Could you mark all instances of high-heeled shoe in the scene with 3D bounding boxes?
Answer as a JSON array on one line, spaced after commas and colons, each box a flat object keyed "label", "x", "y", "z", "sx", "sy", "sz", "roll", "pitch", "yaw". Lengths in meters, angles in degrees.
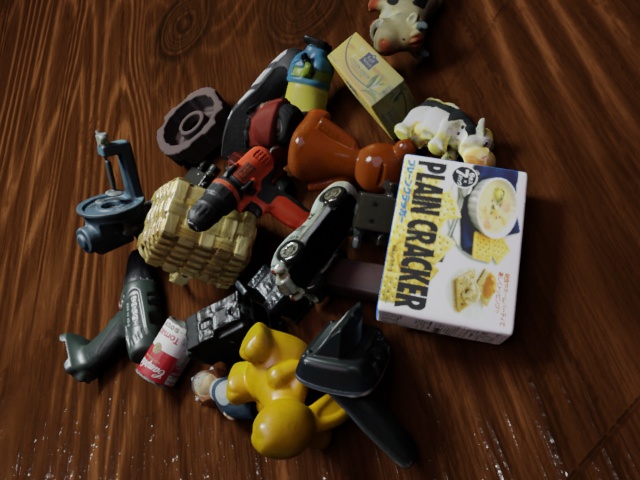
[{"label": "high-heeled shoe", "x": -0.116, "y": -0.273, "z": 1.065, "sx": 0.249, "sy": 0.086, "sz": 0.145, "roll": -42, "pitch": 25, "yaw": 21}]

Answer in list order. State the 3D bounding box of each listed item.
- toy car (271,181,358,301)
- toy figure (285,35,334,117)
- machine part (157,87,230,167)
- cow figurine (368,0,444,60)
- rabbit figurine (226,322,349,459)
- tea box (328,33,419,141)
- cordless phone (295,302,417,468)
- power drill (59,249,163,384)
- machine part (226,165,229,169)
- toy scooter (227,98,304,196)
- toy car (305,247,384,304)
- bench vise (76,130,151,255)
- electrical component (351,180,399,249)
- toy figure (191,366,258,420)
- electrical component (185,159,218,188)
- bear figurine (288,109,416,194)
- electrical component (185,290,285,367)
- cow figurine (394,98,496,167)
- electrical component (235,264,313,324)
[{"label": "toy car", "x": -0.002, "y": -0.002, "z": 0.771, "sx": 0.056, "sy": 0.073, "sz": 0.202, "roll": 5, "pitch": 48, "yaw": 43}, {"label": "toy figure", "x": -0.020, "y": -0.261, "z": 0.950, "sx": 0.089, "sy": 0.082, "sz": 0.180, "roll": 28, "pitch": 105, "yaw": 48}, {"label": "machine part", "x": -0.261, "y": -0.235, "z": 1.127, "sx": 0.179, "sy": 0.056, "sz": 0.179, "roll": -17, "pitch": 51, "yaw": 22}, {"label": "cow figurine", "x": 0.149, "y": -0.377, "z": 0.911, "sx": 0.127, "sy": 0.085, "sz": 0.195, "roll": 21, "pitch": 59, "yaw": 26}, {"label": "rabbit figurine", "x": -0.045, "y": 0.214, "z": 0.692, "sx": 0.122, "sy": 0.162, "sz": 0.173, "roll": -57, "pitch": 16, "yaw": 18}, {"label": "tea box", "x": 0.091, "y": -0.256, "z": 0.893, "sx": 0.068, "sy": 0.098, "sz": 0.170, "roll": -37, "pitch": 49, "yaw": 10}, {"label": "cordless phone", "x": 0.067, "y": 0.183, "z": 0.682, "sx": 0.089, "sy": 0.146, "sz": 0.184, "roll": -43, "pitch": 87, "yaw": 21}, {"label": "power drill", "x": -0.382, "y": 0.152, "z": 1.005, "sx": 0.207, "sy": 0.085, "sz": 0.232, "roll": -33, "pitch": 54, "yaw": 5}, {"label": "machine part", "x": -0.119, "y": -0.153, "z": 1.016, "sx": 0.139, "sy": 0.039, "sz": 0.084, "roll": -36, "pitch": 43, "yaw": 14}, {"label": "toy scooter", "x": -0.101, "y": -0.160, "z": 0.931, "sx": 0.135, "sy": 0.075, "sz": 0.183, "roll": 20, "pitch": 117, "yaw": 25}, {"label": "toy car", "x": 0.062, "y": 0.061, "z": 0.770, "sx": 0.202, "sy": 0.053, "sz": 0.089, "roll": 8, "pitch": 54, "yaw": 37}, {"label": "bench vise", "x": -0.354, "y": -0.085, "z": 0.998, "sx": 0.223, "sy": 0.240, "sz": 0.129, "roll": -23, "pitch": 31, "yaw": -32}, {"label": "electrical component", "x": 0.086, "y": -0.036, "z": 0.776, "sx": 0.078, "sy": 0.045, "sz": 0.102, "roll": 5, "pitch": 100, "yaw": -3}, {"label": "toy figure", "x": -0.147, "y": 0.228, "z": 0.817, "sx": 0.155, "sy": 0.057, "sz": 0.064, "roll": 6, "pitch": 40, "yaw": 37}, {"label": "electrical component", "x": -0.249, "y": -0.120, "z": 1.092, "sx": 0.063, "sy": 0.021, "sz": 0.094, "roll": 33, "pitch": 85, "yaw": 40}, {"label": "bear figurine", "x": 0.053, "y": -0.131, "z": 0.855, "sx": 0.196, "sy": 0.120, "sz": 0.132, "roll": 10, "pitch": 25, "yaw": 10}, {"label": "electrical component", "x": -0.136, "y": 0.144, "z": 0.816, "sx": 0.134, "sy": 0.114, "sz": 0.058, "roll": -31, "pitch": 48, "yaw": 21}, {"label": "cow figurine", "x": 0.199, "y": -0.153, "z": 0.789, "sx": 0.168, "sy": 0.068, "sz": 0.098, "roll": 31, "pitch": 76, "yaw": 38}, {"label": "electrical component", "x": -0.072, "y": 0.076, "z": 0.808, "sx": 0.048, "sy": 0.119, "sz": 0.075, "roll": -50, "pitch": 47, "yaw": 1}]
